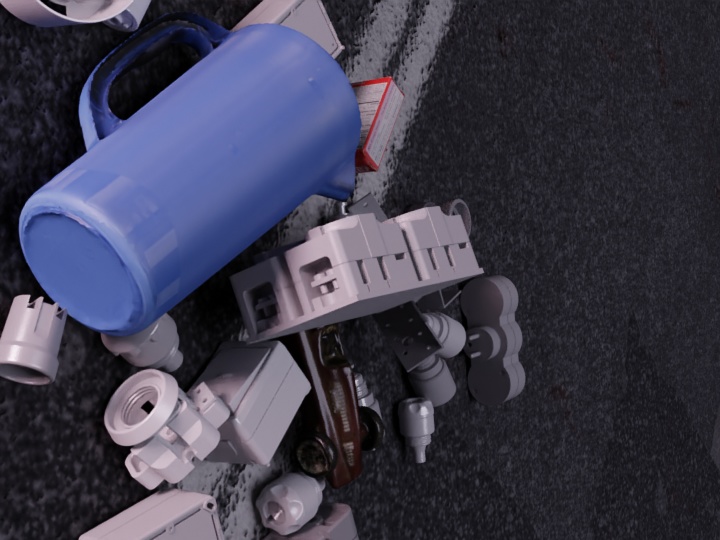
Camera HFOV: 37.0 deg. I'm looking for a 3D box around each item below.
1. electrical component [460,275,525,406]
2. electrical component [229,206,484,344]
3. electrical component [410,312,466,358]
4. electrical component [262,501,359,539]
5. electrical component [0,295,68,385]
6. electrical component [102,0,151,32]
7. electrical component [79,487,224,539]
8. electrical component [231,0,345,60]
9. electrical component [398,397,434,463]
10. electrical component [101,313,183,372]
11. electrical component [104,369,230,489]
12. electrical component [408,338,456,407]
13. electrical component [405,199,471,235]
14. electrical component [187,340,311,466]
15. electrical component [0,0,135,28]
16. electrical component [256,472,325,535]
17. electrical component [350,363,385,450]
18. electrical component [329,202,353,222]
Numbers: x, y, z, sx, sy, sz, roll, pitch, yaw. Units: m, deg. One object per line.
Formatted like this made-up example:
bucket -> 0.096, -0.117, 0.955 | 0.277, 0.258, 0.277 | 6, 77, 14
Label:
electrical component -> 0.135, 0.077, 1.151 | 0.074, 0.052, 0.138 | -10, 96, -55
electrical component -> 0.000, 0.000, 0.833 | 0.186, 0.105, 0.060 | -10, 80, -56
electrical component -> 0.074, 0.061, 1.074 | 0.078, 0.040, 0.040 | 29, 64, -51
electrical component -> -0.042, 0.239, 0.877 | 0.095, 0.054, 0.059 | -32, 113, -52
electrical component -> -0.205, 0.044, 0.670 | 0.040, 0.040, 0.046 | 39, 51, -47
electrical component -> -0.161, -0.200, 0.754 | 0.044, 0.044, 0.065 | 43, 58, -45
electrical component -> -0.145, 0.196, 0.730 | 0.096, 0.061, 0.061 | -25, 108, -45
electrical component -> -0.068, -0.178, 0.868 | 0.096, 0.061, 0.061 | -56, 129, -43
electrical component -> 0.056, 0.156, 1.045 | 0.035, 0.035, 0.061 | -16, 103, -55
electrical component -> -0.147, 0.049, 0.751 | 0.062, 0.048, 0.048 | 55, 45, -47
electrical component -> -0.138, 0.105, 0.741 | 0.078, 0.058, 0.057 | -43, 128, -5
electrical component -> 0.066, 0.099, 1.059 | 0.040, 0.040, 0.078 | -54, 130, -43
electrical component -> 0.077, -0.047, 1.074 | 0.045, 0.055, 0.045 | 8, 81, -55
electrical component -> -0.087, 0.093, 0.818 | 0.061, 0.062, 0.096 | 60, 43, -34
electrical component -> -0.191, -0.205, 0.688 | 0.099, 0.064, 0.099 | 7, 82, -55
electrical component -> -0.052, 0.185, 0.877 | 0.062, 0.043, 0.043 | -26, 109, -55
electrical component -> -0.003, 0.121, 0.956 | 0.040, 0.040, 0.078 | -29, 110, -53
electrical component -> -0.013, -0.021, 0.954 | 0.040, 0.040, 0.078 | -13, 98, -55
